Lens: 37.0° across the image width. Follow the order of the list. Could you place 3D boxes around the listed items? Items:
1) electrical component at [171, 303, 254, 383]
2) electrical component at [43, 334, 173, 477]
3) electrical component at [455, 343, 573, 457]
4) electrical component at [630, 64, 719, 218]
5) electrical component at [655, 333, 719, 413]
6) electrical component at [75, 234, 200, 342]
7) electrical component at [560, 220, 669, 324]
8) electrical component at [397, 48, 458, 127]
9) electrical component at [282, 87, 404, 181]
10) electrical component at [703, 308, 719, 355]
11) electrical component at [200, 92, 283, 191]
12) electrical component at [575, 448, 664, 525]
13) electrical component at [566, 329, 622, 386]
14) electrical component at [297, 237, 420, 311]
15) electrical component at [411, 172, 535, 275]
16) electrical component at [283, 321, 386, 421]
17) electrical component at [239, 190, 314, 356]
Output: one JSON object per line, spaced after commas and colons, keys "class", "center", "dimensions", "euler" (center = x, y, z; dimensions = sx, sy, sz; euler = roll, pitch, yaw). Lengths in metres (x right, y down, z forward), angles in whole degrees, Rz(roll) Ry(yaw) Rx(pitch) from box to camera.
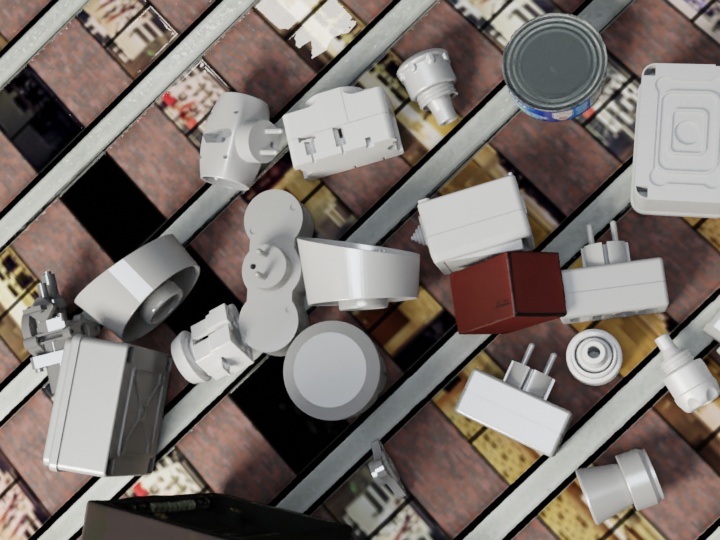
{"class": "electrical component", "center": [-0.126, 0.066, 0.911], "dimensions": [0.055, 0.048, 0.066], "euler": [-28, 45, 12]}
{"class": "electrical component", "center": [-0.206, 0.114, 0.891], "dimensions": [0.056, 0.109, 0.108], "euler": [7, 82, 11]}
{"class": "electrical component", "center": [0.130, 0.096, 0.850], "dimensions": [0.083, 0.047, 0.075], "euler": [24, 86, 16]}
{"class": "electrical component", "center": [0.258, -0.101, 0.851], "dimensions": [0.078, 0.057, 0.113], "euler": [4, 81, 13]}
{"class": "electrical component", "center": [0.250, 0.078, 0.833], "dimensions": [0.035, 0.035, 0.061], "euler": [-31, 72, 6]}
{"class": "electrical component", "center": [-0.187, 0.012, 0.912], "dimensions": [0.064, 0.099, 0.099], "euler": [43, 91, 10]}
{"class": "electrical component", "center": [0.196, -0.001, 0.852], "dimensions": [0.083, 0.047, 0.075], "euler": [-8, 80, 12]}
{"class": "electrical component", "center": [0.063, -0.153, 0.912], "dimensions": [0.048, 0.048, 0.062], "euler": [-24, 83, 7]}
{"class": "electrical component", "center": [-0.015, -0.120, 0.920], "dimensions": [0.089, 0.050, 0.055], "euler": [-15, 77, 10]}
{"class": "electrical component", "center": [0.311, 0.056, 0.815], "dimensions": [0.089, 0.050, 0.055], "euler": [39, 90, 16]}
{"class": "electrical component", "center": [-0.096, -0.111, 0.931], "dimensions": [0.079, 0.043, 0.077], "euler": [6, 80, 42]}
{"class": "electrical component", "center": [0.199, 0.165, 0.824], "dimensions": [0.055, 0.045, 0.045], "euler": [-21, 76, 8]}
{"class": "electrical component", "center": [0.182, 0.067, 0.836], "dimensions": [0.043, 0.062, 0.043], "euler": [-2, 80, 12]}
{"class": "electrical component", "center": [0.000, 0.000, 0.872], "dimensions": [0.099, 0.099, 0.064], "euler": [-5, 85, 12]}
{"class": "electrical component", "center": [0.090, -0.030, 0.874], "dimensions": [0.096, 0.062, 0.061], "euler": [-17, 77, 9]}
{"class": "electrical component", "center": [-0.019, 0.084, 0.884], "dimensions": [0.080, 0.051, 0.080], "euler": [-2, 80, 12]}
{"class": "electrical component", "center": [-0.074, 0.000, 0.899], "dimensions": [0.052, 0.074, 0.138], "euler": [0, 80, 13]}
